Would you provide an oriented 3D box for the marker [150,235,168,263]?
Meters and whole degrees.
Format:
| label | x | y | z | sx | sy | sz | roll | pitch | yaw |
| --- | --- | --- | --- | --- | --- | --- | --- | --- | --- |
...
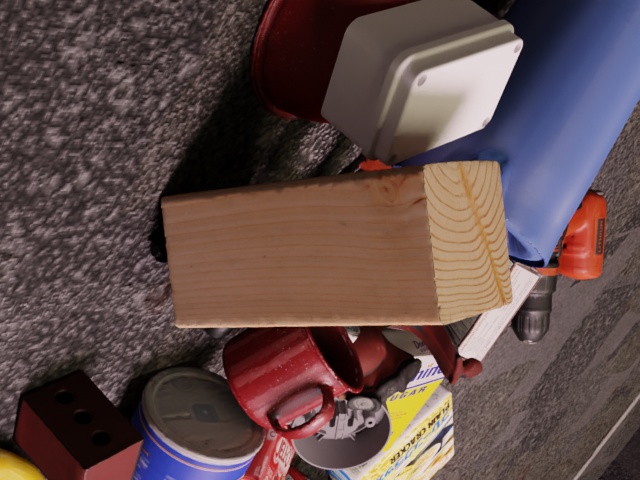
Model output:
| label | x | y | z | sx | sy | sz | roll | pitch | yaw |
| --- | --- | --- | --- | --- | --- | --- | --- | --- | --- |
| marker | -0.074 | -0.002 | 0.767 | 0.120 | 0.020 | 0.020 | -13 | 137 | -49 |

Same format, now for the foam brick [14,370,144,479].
| label | x | y | z | sx | sy | sz | roll | pitch | yaw |
| --- | --- | --- | --- | --- | --- | --- | --- | --- | --- |
| foam brick | -0.170 | 0.140 | 0.751 | 0.052 | 0.078 | 0.051 | -24 | 144 | -42 |

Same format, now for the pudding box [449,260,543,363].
| label | x | y | z | sx | sy | sz | roll | pitch | yaw |
| --- | --- | --- | --- | --- | --- | --- | --- | --- | --- |
| pudding box | 0.158 | 0.053 | 1.054 | 0.039 | 0.090 | 0.113 | 23 | 107 | -26 |

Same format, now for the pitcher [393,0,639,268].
| label | x | y | z | sx | sy | sz | roll | pitch | yaw |
| --- | --- | --- | --- | --- | --- | --- | --- | --- | --- |
| pitcher | 0.170 | -0.109 | 0.796 | 0.144 | 0.149 | 0.243 | 38 | 83 | -32 |

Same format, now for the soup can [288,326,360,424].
| label | x | y | z | sx | sy | sz | roll | pitch | yaw |
| --- | --- | --- | --- | --- | --- | --- | --- | --- | --- |
| soup can | -0.021 | 0.099 | 0.928 | 0.102 | 0.069 | 0.068 | -53 | 153 | 9 |

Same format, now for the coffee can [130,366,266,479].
| label | x | y | z | sx | sy | sz | roll | pitch | yaw |
| --- | --- | --- | --- | --- | --- | --- | --- | --- | --- |
| coffee can | -0.118 | 0.188 | 0.865 | 0.102 | 0.103 | 0.140 | -11 | 136 | -51 |

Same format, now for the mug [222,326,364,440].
| label | x | y | z | sx | sy | sz | roll | pitch | yaw |
| --- | --- | --- | --- | --- | --- | --- | --- | --- | --- |
| mug | -0.021 | 0.106 | 0.839 | 0.081 | 0.117 | 0.093 | -31 | 135 | 15 |

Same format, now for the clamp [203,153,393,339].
| label | x | y | z | sx | sy | sz | roll | pitch | yaw |
| --- | --- | --- | --- | --- | --- | --- | --- | --- | --- |
| clamp | -0.005 | 0.001 | 0.807 | 0.164 | 0.036 | 0.210 | -30 | 166 | -29 |

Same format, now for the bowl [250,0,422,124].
| label | x | y | z | sx | sy | sz | roll | pitch | yaw |
| --- | --- | --- | --- | --- | --- | --- | --- | --- | --- |
| bowl | 0.032 | -0.134 | 0.707 | 0.162 | 0.055 | 0.162 | -36 | 152 | -23 |

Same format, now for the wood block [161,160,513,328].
| label | x | y | z | sx | sy | sz | roll | pitch | yaw |
| --- | --- | --- | --- | --- | --- | --- | --- | --- | --- |
| wood block | 0.006 | 0.005 | 0.677 | 0.090 | 0.207 | 0.091 | -8 | 93 | -52 |

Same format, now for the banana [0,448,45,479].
| label | x | y | z | sx | sy | sz | roll | pitch | yaw |
| --- | --- | --- | --- | --- | --- | --- | --- | --- | --- |
| banana | -0.230 | 0.203 | 0.790 | 0.069 | 0.037 | 0.198 | -29 | 148 | -33 |

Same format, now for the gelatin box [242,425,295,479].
| label | x | y | z | sx | sy | sz | roll | pitch | yaw |
| --- | --- | --- | --- | --- | --- | --- | --- | --- | --- |
| gelatin box | -0.050 | 0.216 | 1.050 | 0.089 | 0.030 | 0.073 | 79 | 28 | -60 |

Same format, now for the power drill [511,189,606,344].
| label | x | y | z | sx | sy | sz | roll | pitch | yaw |
| --- | --- | --- | --- | --- | --- | --- | --- | --- | --- |
| power drill | 0.259 | 0.013 | 1.170 | 0.187 | 0.057 | 0.184 | -6 | 101 | -59 |

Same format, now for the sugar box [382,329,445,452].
| label | x | y | z | sx | sy | sz | roll | pitch | yaw |
| --- | --- | --- | --- | --- | --- | --- | --- | --- | --- |
| sugar box | 0.069 | 0.163 | 1.132 | 0.093 | 0.048 | 0.176 | -2 | 139 | -34 |

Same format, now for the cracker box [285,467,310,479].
| label | x | y | z | sx | sy | sz | roll | pitch | yaw |
| --- | --- | --- | --- | --- | --- | --- | --- | --- | --- |
| cracker box | -0.045 | 0.359 | 1.243 | 0.164 | 0.072 | 0.213 | -44 | 154 | -6 |
